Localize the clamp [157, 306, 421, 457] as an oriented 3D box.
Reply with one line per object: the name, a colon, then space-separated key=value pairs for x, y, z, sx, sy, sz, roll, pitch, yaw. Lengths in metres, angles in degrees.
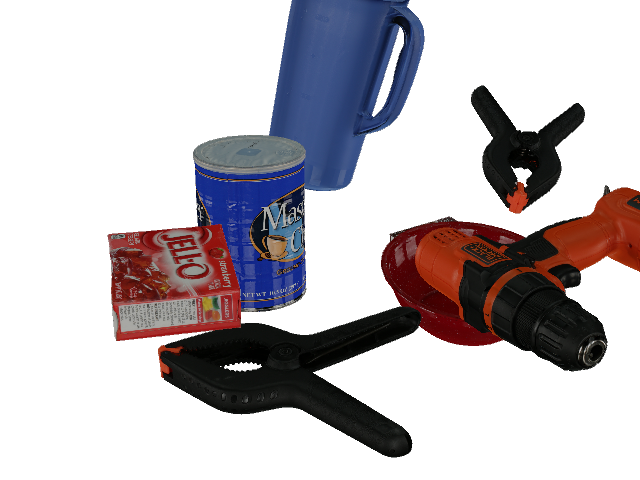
clamp: x=-0.020 y=0.095 z=0.833 sx=0.210 sy=0.036 sz=0.164 roll=6 pitch=32 yaw=13

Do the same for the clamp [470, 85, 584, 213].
clamp: x=0.199 y=-0.100 z=1.097 sx=0.120 sy=0.039 sz=0.171 roll=13 pitch=45 yaw=15

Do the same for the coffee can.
coffee can: x=-0.065 y=-0.018 z=0.998 sx=0.103 sy=0.140 sz=0.103 roll=0 pitch=22 yaw=0

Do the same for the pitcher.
pitcher: x=0.019 y=-0.181 z=1.237 sx=0.145 sy=0.243 sz=0.149 roll=9 pitch=23 yaw=-12

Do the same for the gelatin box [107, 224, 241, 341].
gelatin box: x=-0.089 y=0.022 z=0.642 sx=0.073 sy=0.030 sz=0.089 roll=-5 pitch=28 yaw=-10

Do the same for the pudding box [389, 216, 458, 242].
pudding box: x=0.174 y=0.007 z=1.597 sx=0.113 sy=0.039 sz=0.090 roll=-18 pitch=28 yaw=-22

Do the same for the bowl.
bowl: x=0.132 y=0.046 z=0.961 sx=0.162 sy=0.055 sz=0.162 roll=2 pitch=32 yaw=-2

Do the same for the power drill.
power drill: x=0.187 y=0.022 z=0.759 sx=0.187 sy=0.057 sz=0.185 roll=-14 pitch=28 yaw=-24
